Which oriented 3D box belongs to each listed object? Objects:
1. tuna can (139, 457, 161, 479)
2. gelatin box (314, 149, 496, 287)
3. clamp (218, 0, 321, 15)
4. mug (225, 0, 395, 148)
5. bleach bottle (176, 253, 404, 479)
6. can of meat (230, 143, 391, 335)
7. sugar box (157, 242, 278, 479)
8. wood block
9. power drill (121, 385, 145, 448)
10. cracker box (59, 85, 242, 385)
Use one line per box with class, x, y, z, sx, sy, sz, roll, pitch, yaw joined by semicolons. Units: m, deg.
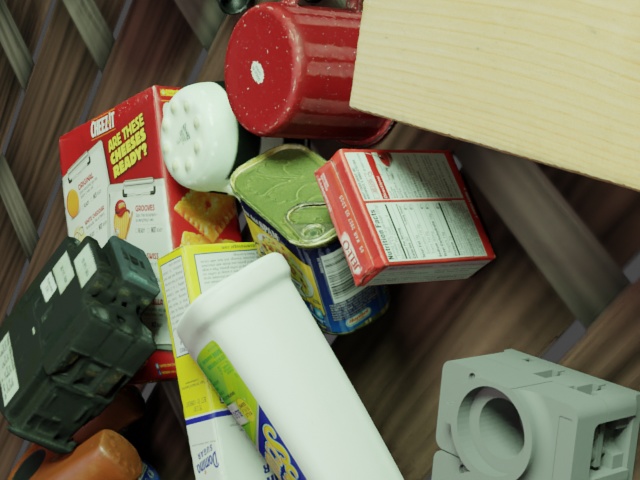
tuna can;-0.175;0.219;0.900;0.033;0.086;0.086;-72;1;-65
gelatin box;0.047;-0.013;0.598;0.030;0.089;0.073;-43;60;45
clamp;-0.024;-0.233;0.713;0.120;0.039;0.171;22;109;48
mug;-0.003;-0.115;0.661;0.093;0.081;0.117;34;118;45
bleach bottle;0.009;0.135;0.635;0.251;0.068;0.103;56;157;6
can of meat;-0.004;0.001;0.665;0.102;0.057;0.084;40;154;45
sugar box;-0.049;0.090;0.724;0.048;0.093;0.176;-21;75;52
wood block;0.117;-0.086;0.506;0.206;0.090;0.091;24;111;48
power drill;-0.229;0.153;0.983;0.188;0.057;0.185;52;130;36
cracker box;-0.131;0.004;0.840;0.164;0.071;0.214;-15;80;50
